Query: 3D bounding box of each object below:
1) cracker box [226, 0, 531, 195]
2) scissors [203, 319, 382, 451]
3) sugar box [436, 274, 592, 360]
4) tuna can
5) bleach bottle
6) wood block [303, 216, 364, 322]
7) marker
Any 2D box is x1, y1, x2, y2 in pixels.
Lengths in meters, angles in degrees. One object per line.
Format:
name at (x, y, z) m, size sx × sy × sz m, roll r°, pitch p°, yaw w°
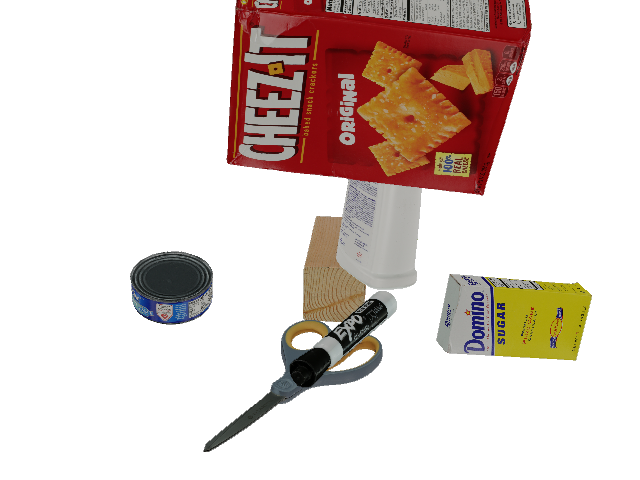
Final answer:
cracker box at (0.038, -0.121, 0.822) m, size 0.213 × 0.072 × 0.164 m, roll 6°, pitch -40°, yaw -2°
scissors at (-0.037, 0.112, 0.883) m, size 0.201 × 0.016 × 0.096 m, roll -19°, pitch 35°, yaw -35°
sugar box at (0.238, 0.096, 1.317) m, size 0.176 × 0.093 × 0.048 m, roll 3°, pitch 18°, yaw -16°
tuna can at (-0.156, 0.050, 1.121) m, size 0.086 × 0.034 × 0.086 m, roll 2°, pitch 35°, yaw -2°
bleach bottle at (0.075, -0.080, 1.157) m, size 0.067 × 0.251 × 0.103 m, roll -5°, pitch 24°, yaw -30°
wood block at (0.028, 0.041, 1.651) m, size 0.091 × 0.090 × 0.206 m, roll 3°, pitch 23°, yaw 4°
marker at (0.015, 0.062, 0.679) m, size 0.020 × 0.020 × 0.120 m, roll 0°, pitch 19°, yaw 31°
